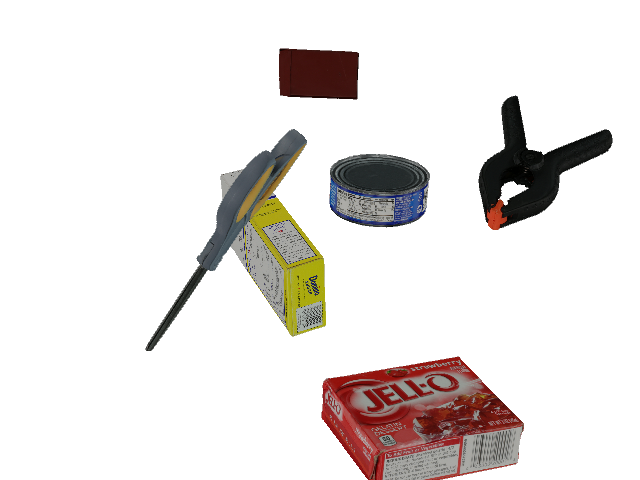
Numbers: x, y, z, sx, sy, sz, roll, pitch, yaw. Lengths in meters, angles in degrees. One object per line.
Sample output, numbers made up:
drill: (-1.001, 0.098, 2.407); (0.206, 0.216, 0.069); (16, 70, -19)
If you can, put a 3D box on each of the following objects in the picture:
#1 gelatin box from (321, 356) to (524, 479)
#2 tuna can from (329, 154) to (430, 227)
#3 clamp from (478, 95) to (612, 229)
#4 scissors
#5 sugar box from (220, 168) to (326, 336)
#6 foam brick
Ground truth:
gelatin box: (0.054, 0.098, 0.585); (0.089, 0.030, 0.073); (-6, 26, -22)
tuna can: (0.050, -0.043, 0.918); (0.086, 0.034, 0.086); (1, 26, -1)
clamp: (0.205, -0.082, 1.087); (0.120, 0.039, 0.171); (29, 55, 30)
scissors: (-0.076, 0.006, 0.744); (0.016, 0.202, 0.096); (38, 8, 6)
sugar box: (-0.050, 0.008, 1.099); (0.048, 0.093, 0.176); (-16, 41, -18)
foam brick: (-0.002, -0.180, 1.156); (0.078, 0.051, 0.053); (0, 11, -14)
